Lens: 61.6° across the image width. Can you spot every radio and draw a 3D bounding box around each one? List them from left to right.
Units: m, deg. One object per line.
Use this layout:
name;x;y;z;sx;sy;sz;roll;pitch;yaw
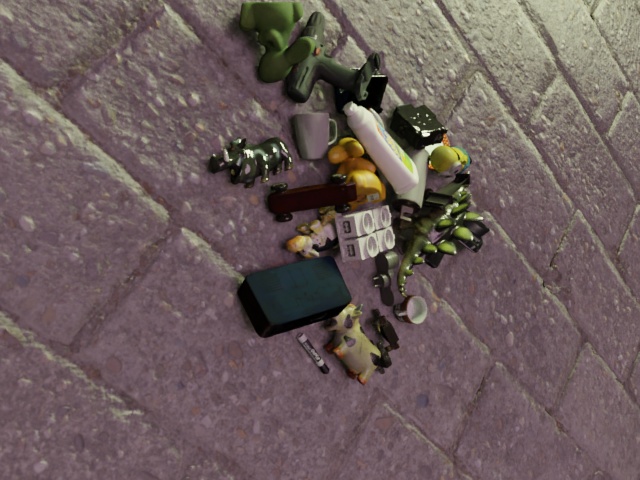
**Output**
radio;-0.051;0.122;1.182;0.229;0.073;0.131;-13;63;-32

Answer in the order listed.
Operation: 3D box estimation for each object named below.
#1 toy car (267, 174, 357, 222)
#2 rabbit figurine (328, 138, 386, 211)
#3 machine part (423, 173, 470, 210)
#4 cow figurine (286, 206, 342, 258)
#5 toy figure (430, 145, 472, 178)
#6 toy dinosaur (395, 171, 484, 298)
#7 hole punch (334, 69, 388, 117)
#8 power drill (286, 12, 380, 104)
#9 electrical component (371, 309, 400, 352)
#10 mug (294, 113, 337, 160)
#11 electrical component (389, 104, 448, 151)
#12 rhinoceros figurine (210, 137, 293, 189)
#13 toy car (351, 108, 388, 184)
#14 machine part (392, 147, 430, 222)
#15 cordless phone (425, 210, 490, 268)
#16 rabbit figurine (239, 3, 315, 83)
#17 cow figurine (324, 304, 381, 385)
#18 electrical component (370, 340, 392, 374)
toy car;-0.018;-0.097;1.216;0.202;0.053;0.089;-10;108;-1
rabbit figurine;0.072;-0.174;1.290;0.162;0.122;0.173;44;33;-60
machine part;0.328;-0.123;1.372;0.139;0.084;0.039;-38;114;-21
cow figurine;-0.004;-0.003;1.259;0.167;0.068;0.098;-41;113;-29
toy figure;0.353;-0.215;1.454;0.089;0.082;0.180;40;30;14
toy dinosaur;0.291;-0.025;1.374;0.105;0.199;0.471;51;60;-23
hole punch;0.094;-0.371;1.346;0.142;0.092;0.115;-14;132;-37
power drill;0.031;-0.416;1.246;0.207;0.086;0.232;21;80;12
electrical component;0.162;0.231;1.349;0.045;0.078;0.102;-29;109;-9
mug;-0.009;-0.244;1.269;0.109;0.081;0.107;-8;102;-39
electrical component;0.254;-0.305;1.422;0.115;0.058;0.134;-21;60;-36
rhinoceros figurine;-0.147;-0.173;1.170;0.190;0.073;0.112;-23;101;-33
toy car;0.141;-0.235;1.358;0.073;0.056;0.201;-45;126;-27
machine part;0.239;-0.156;1.409;0.079;0.079;0.243;30;62;-28
cordless phone;0.382;0.013;1.518;0.146;0.089;0.184;35;80;-28
rabbit figurine;-0.091;-0.438;1.200;0.159;0.121;0.170;3;114;4
cow figurine;0.076;0.234;1.284;0.127;0.085;0.194;-44;108;-21
electrical component;0.151;0.294;1.341;0.021;0.063;0.094;-27;103;-32
